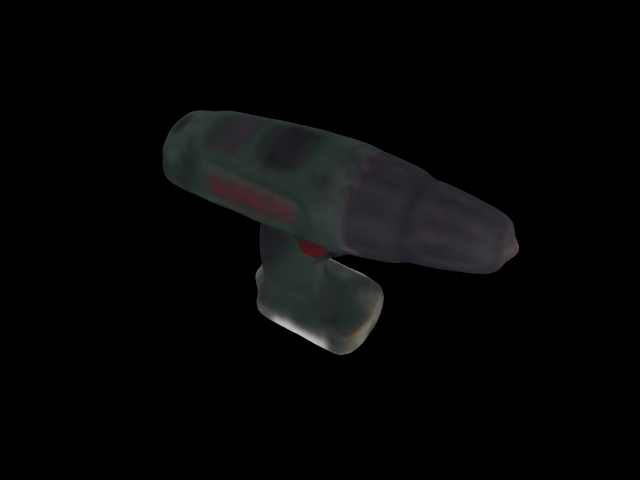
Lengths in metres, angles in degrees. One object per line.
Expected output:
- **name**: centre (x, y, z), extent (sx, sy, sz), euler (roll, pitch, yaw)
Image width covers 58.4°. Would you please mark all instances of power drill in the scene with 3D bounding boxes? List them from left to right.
- **power drill**: centre (0.004, 0.001, 0.400), extent (0.229, 0.208, 0.076), euler (25, 63, 14)
